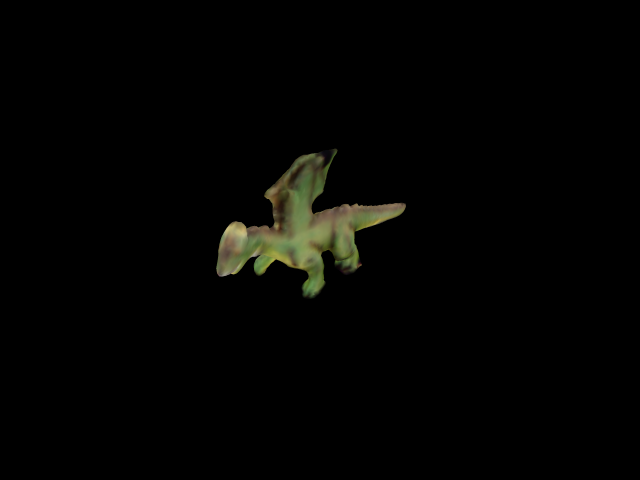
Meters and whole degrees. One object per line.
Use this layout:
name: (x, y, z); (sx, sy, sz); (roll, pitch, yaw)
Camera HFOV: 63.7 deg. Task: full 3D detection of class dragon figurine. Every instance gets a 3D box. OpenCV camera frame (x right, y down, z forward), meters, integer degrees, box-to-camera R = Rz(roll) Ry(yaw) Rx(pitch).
dragon figurine: (0.003, -0.043, 0.850); (0.415, 0.237, 0.124); (-33, 56, -26)
